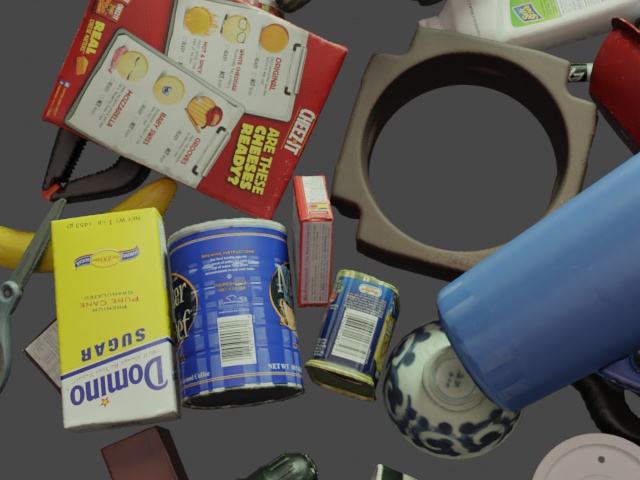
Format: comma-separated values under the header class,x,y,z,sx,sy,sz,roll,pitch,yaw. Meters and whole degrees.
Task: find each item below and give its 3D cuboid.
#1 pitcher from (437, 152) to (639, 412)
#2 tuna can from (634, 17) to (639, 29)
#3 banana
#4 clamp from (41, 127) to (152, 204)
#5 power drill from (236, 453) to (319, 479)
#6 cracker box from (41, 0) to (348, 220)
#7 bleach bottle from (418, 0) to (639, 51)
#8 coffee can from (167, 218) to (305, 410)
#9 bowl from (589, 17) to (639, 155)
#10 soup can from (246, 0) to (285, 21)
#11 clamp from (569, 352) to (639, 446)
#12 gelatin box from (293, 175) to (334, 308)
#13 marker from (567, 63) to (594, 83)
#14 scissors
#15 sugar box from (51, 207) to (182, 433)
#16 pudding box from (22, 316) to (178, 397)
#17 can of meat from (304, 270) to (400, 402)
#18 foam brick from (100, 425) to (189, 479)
class,x,y,z,sx,sy,sz,roll,pitch,yaw
pitcher,0.217,0.033,0.776,0.243,0.145,0.149,-33,35,15
tuna can,0.310,-0.162,0.923,0.033,0.086,0.086,-29,74,-4
banana,-0.220,-0.008,0.951,0.198,0.037,0.069,-9,110,2
clamp,-0.177,-0.115,0.982,0.210,0.036,0.164,-35,83,-2
power drill,-0.043,0.283,0.834,0.184,0.057,0.187,-34,85,-2
cracker box,-0.106,-0.134,0.919,0.213,0.072,0.164,24,100,-4
bleach bottle,0.211,-0.226,0.964,0.251,0.068,0.102,-16,73,4
coffee can,-0.071,0.064,0.891,0.103,0.103,0.140,-8,74,3
bowl,0.272,-0.105,0.881,0.055,0.162,0.162,-38,74,11
soup can,-0.066,-0.229,0.990,0.068,0.068,0.102,0,74,6
clamp,0.242,0.102,0.878,0.171,0.039,0.120,44,68,6
gelatin box,-0.006,0.001,0.896,0.030,0.089,0.073,-2,32,-5
marker,0.221,-0.151,0.964,0.121,0.020,0.020,-1,75,6
scissors,-0.290,0.048,0.939,0.096,0.016,0.202,17,92,18
sugar box,-0.170,0.067,0.890,0.093,0.048,0.176,-8,73,1
pudding box,-0.187,0.091,0.930,0.113,0.039,0.090,-43,75,-8
can of meat,0.030,0.080,0.878,0.057,0.102,0.084,16,75,10
foam brick,-0.140,0.201,0.888,0.053,0.051,0.078,-23,74,-2
